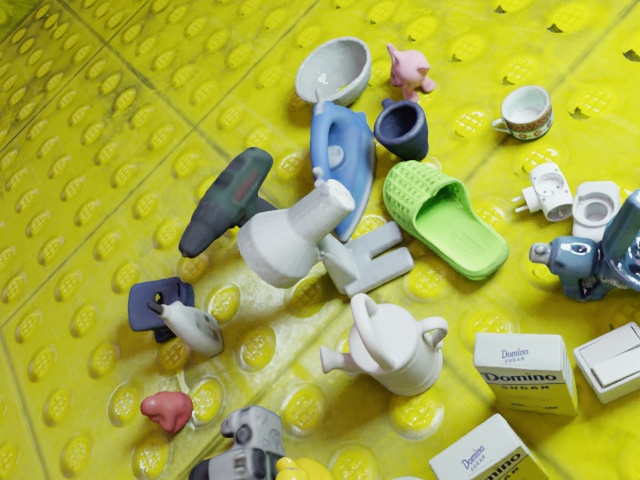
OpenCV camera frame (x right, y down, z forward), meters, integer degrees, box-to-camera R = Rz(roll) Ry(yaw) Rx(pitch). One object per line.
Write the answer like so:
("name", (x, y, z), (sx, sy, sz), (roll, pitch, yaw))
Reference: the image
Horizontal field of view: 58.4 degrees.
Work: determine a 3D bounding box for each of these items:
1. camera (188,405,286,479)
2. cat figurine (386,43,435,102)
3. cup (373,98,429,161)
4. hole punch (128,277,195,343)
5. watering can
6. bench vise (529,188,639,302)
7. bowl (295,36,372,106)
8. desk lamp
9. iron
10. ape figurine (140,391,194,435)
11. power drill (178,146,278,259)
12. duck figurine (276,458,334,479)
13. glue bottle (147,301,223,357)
("camera", (-0.130, 0.330, 0.845), (0.136, 0.101, 0.143), (-22, 54, 18))
("cat figurine", (0.159, -0.317, 1.048), (0.067, 0.118, 0.127), (-35, 51, 8))
("cup", (0.145, -0.186, 0.993), (0.091, 0.095, 0.117), (-31, 51, 11))
("hole punch", (-0.296, 0.122, 1.073), (0.101, 0.091, 0.108), (-26, 52, 15))
("watering can", (0.082, 0.142, 0.770), (0.173, 0.195, 0.100), (-41, 50, 3))
("bench vise", (0.354, 0.013, 0.668), (0.207, 0.220, 0.121), (-19, 55, 20))
("bowl", (0.037, -0.321, 1.151), (0.167, 0.075, 0.167), (-15, 56, 23))
("desk lamp", (0.008, 0.003, 0.884), (0.203, 0.214, 0.117), (-28, 52, 13))
("iron", (0.021, -0.137, 1.007), (0.118, 0.142, 0.258), (-12, 57, 25))
("ape figurine", (-0.263, 0.283, 0.958), (0.076, 0.092, 0.077), (-30, 52, 12))
("power drill", (-0.126, -0.033, 0.988), (0.075, 0.209, 0.230), (10, 68, 35))
("duck figurine", (-0.026, 0.344, 0.785), (0.077, 0.086, 0.104), (-40, 50, 4))
("glue bottle", (-0.231, 0.139, 0.971), (0.037, 0.174, 0.078), (-31, 51, 11))
